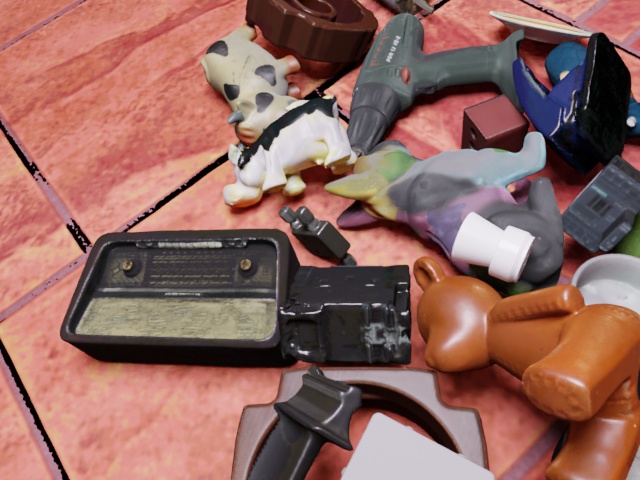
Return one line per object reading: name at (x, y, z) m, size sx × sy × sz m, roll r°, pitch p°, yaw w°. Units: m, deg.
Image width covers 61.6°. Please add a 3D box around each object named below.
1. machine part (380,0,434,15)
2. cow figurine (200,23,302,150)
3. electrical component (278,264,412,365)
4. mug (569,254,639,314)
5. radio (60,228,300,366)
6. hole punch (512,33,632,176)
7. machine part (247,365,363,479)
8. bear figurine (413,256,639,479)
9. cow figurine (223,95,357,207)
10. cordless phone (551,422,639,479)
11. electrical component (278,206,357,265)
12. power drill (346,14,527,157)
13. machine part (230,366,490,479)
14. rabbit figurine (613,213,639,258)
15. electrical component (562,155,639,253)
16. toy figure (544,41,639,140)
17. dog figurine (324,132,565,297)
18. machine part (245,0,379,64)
machine part at (0.090, -0.406, 0.797) m, size 0.079 × 0.079 × 0.243 m, roll -33°, pitch 60°, yaw -10°
cow figurine at (-0.089, -0.192, 0.699) m, size 0.127 × 0.085 × 0.195 m, roll -33°, pitch 61°, yaw -17°
electrical component at (0.029, 0.061, 0.505) m, size 0.115 × 0.058 × 0.134 m, roll 0°, pitch 17°, yaw 8°
mug at (0.250, 0.082, 0.456) m, size 0.081 × 0.107 × 0.110 m, roll -15°, pitch 59°, yaw 0°
radio at (-0.135, 0.058, 0.561) m, size 0.230 × 0.073 × 0.131 m, roll 0°, pitch 59°, yaw 10°
hole punch at (0.257, -0.132, 0.555) m, size 0.092 × 0.142 × 0.115 m, roll -1°, pitch 74°, yaw 42°
machine part at (-0.022, 0.160, 0.388) m, size 0.084 × 0.039 × 0.139 m, roll 8°, pitch 63°, yaw 58°
bear figurine at (0.136, 0.086, 0.408) m, size 0.196 × 0.120 × 0.132 m, roll 9°, pitch 36°, yaw 46°
cow figurine at (-0.047, -0.100, 0.617) m, size 0.167 × 0.068 × 0.098 m, roll -20°, pitch 82°, yaw 18°
cordless phone at (0.239, 0.172, 0.360) m, size 0.147 × 0.184 × 0.089 m, roll 36°, pitch 76°, yaw 26°
electrical component at (-0.001, -0.002, 0.579) m, size 0.021 × 0.094 × 0.063 m, roll -54°, pitch 27°, yaw -18°
power drill at (0.145, -0.187, 0.662) m, size 0.207 × 0.085 × 0.232 m, roll -1°, pitch 57°, yaw 19°
machine part at (0.033, 0.210, 0.433) m, size 0.201 × 0.087 × 0.201 m, roll -3°, pitch 60°, yaw 9°
rabbit figurine at (0.362, -0.014, 0.493) m, size 0.170 × 0.121 × 0.159 m, roll -8°, pitch 53°, yaw 23°
electrical component at (0.258, -0.028, 0.490) m, size 0.048 × 0.074 × 0.119 m, roll 42°, pitch 38°, yaw 16°
toy figure at (0.327, -0.168, 0.623) m, size 0.064 × 0.057 × 0.154 m, roll -29°, pitch 63°, yaw -1°
dog figurine at (0.117, -0.025, 0.550) m, size 0.219 × 0.108 × 0.191 m, roll -5°, pitch 61°, yaw 13°
machine part at (-0.012, -0.302, 0.728) m, size 0.179 × 0.056 × 0.179 m, roll 13°, pitch 42°, yaw -12°
